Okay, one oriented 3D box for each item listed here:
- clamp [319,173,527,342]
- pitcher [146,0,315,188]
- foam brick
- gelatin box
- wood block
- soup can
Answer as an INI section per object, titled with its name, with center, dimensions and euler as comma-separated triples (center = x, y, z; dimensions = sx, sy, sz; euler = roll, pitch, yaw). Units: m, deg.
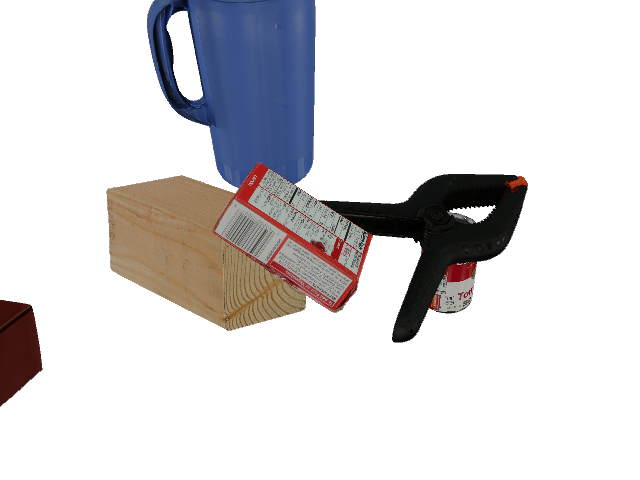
[clamp]
center = 0.097, -0.001, 0.897
dimensions = 0.209, 0.036, 0.165
euler = -17, 51, -22
[pitcher]
center = -0.076, -0.171, 1.103
dimensions = 0.149, 0.243, 0.144
euler = 13, 42, 18
[foam brick]
center = -0.232, 0.079, 0.711
dimensions = 0.053, 0.051, 0.078
euler = 8, 29, 23
[gelatin box]
center = -0.015, -0.003, 0.644
dimensions = 0.089, 0.030, 0.073
euler = 34, 22, -5
[wood block]
center = -0.111, 0.006, 1.003
dimensions = 0.090, 0.090, 0.206
euler = -13, 21, -37
[soup can]
center = 0.151, 0.028, 1.264
dimensions = 0.068, 0.102, 0.068
euler = 0, 38, 0
